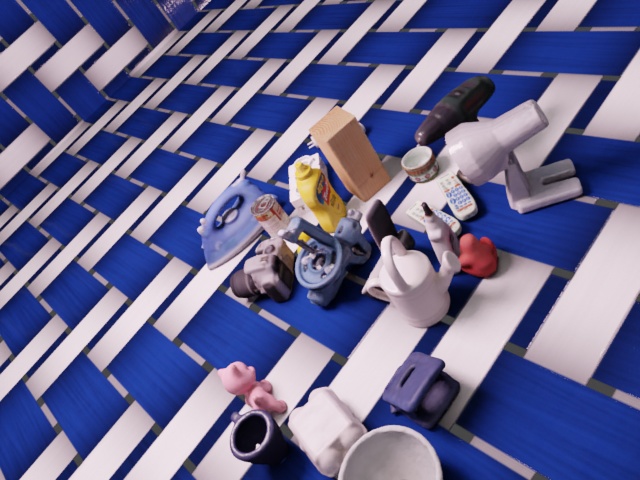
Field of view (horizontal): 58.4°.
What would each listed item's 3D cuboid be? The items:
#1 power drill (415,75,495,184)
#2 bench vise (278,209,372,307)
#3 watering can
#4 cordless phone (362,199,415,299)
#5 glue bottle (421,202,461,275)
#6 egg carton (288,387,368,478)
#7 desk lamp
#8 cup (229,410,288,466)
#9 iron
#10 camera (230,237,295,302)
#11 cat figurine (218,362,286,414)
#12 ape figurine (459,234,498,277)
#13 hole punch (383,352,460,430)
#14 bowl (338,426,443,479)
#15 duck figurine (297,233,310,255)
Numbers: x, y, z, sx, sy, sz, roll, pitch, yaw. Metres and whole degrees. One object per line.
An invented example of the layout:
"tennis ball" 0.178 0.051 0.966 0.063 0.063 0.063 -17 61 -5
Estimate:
"power drill" 0.301 -0.221 1.199 0.075 0.209 0.230 19 65 45
"bench vise" 0.001 0.004 1.192 0.121 0.220 0.207 -1 52 35
"watering can" 0.165 0.064 1.036 0.173 0.195 0.100 -31 40 8
"cordless phone" 0.114 0.020 1.122 0.093 0.186 0.148 7 57 40
"glue bottle" 0.225 -0.011 1.081 0.037 0.174 0.078 -16 44 24
"egg carton" 0.012 0.330 0.990 0.107 0.070 0.149 -44 40 -8
"desk lamp" 0.365 -0.157 1.087 0.202 0.214 0.118 -18 43 21
"cup" -0.108 0.359 1.029 0.092 0.095 0.117 -50 41 -14
"iron" -0.236 -0.056 1.483 0.258 0.142 0.118 -49 41 -14
"camera" -0.140 0.072 1.323 0.136 0.101 0.143 -17 44 22
"cat figurine" -0.140 0.285 1.105 0.067 0.118 0.127 -45 40 -9
"ape figurine" 0.288 0.022 1.067 0.077 0.092 0.076 -28 41 10
"hole punch" 0.158 0.242 0.951 0.100 0.091 0.109 21 66 46
"bowl" 0.115 0.375 0.868 0.167 0.075 0.167 -20 43 20
"duck figurine" -0.020 -0.001 1.318 0.104 0.086 0.077 -7 48 31
